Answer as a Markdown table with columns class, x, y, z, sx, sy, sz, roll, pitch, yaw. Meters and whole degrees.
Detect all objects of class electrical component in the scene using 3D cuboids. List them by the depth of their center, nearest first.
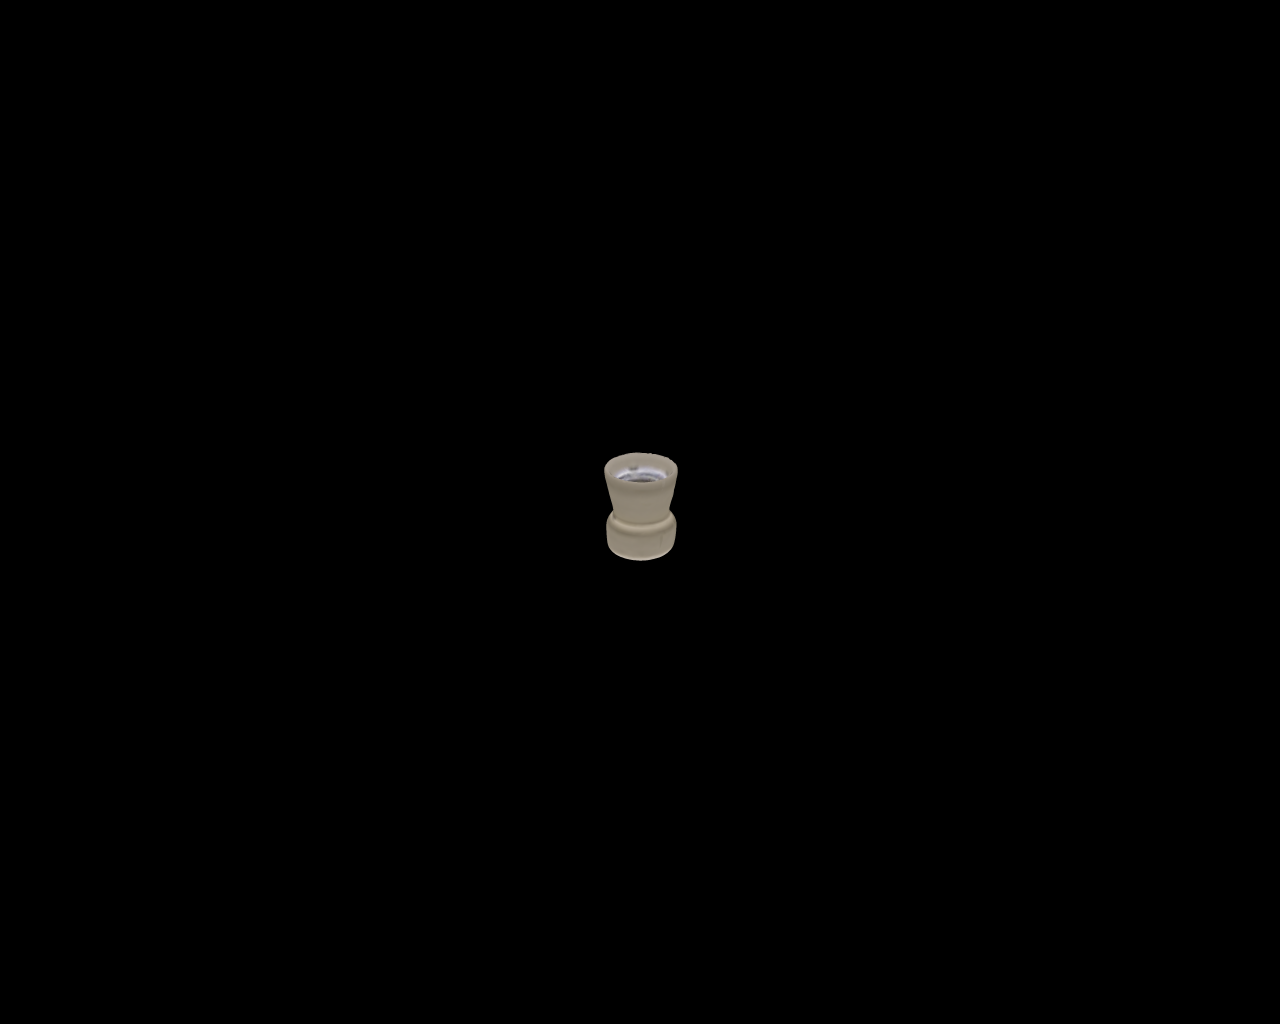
| class | x | y | z | sx | sy | sz | roll | pitch | yaw |
| --- | --- | --- | --- | --- | --- | --- | --- | --- | --- |
| electrical component | 0.001 | -0.003 | 0.650 | 0.045 | 0.055 | 0.045 | 0 | 27 | 0 |
